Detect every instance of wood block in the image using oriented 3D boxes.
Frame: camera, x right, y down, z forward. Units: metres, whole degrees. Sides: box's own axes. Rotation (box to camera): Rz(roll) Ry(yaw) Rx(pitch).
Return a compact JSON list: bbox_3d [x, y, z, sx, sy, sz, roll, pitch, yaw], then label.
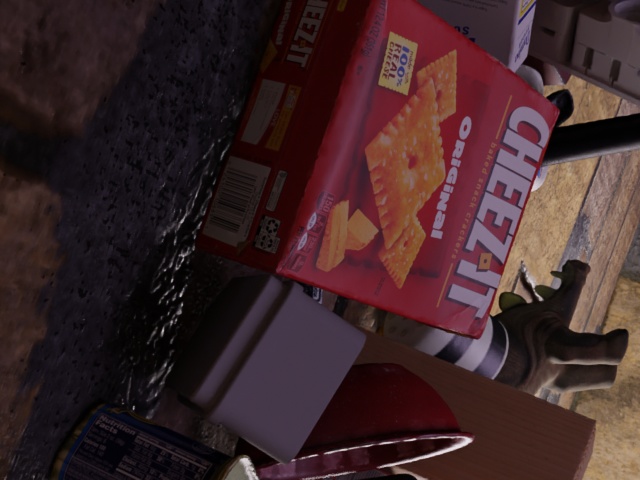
[{"bbox_3d":[0.093,0.149,0.809,0.090,0.206,0.090,-62,158,-20],"label":"wood block"}]

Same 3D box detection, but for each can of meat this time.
[{"bbox_3d":[-0.078,0.133,0.541,0.057,0.084,0.102,-59,156,-27],"label":"can of meat"}]

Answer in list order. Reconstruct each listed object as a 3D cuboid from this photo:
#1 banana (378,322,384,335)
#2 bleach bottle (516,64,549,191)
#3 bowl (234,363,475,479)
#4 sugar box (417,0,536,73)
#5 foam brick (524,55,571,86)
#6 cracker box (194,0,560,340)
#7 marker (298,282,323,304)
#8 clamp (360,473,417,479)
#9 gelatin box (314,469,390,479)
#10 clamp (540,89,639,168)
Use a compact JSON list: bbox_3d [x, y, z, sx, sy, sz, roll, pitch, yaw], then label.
[{"bbox_3d":[0.102,0.019,0.963,0.069,0.037,0.197,33,72,-38],"label":"banana"},{"bbox_3d":[0.190,-0.100,1.031,0.250,0.068,0.102,3,93,-73],"label":"bleach bottle"},{"bbox_3d":[0.014,0.116,0.682,0.162,0.162,0.055,38,40,-68],"label":"bowl"},{"bbox_3d":[0.093,-0.194,0.662,0.048,0.093,0.176,-51,153,-42],"label":"sugar box"},{"bbox_3d":[0.211,-0.188,0.991,0.051,0.053,0.078,46,63,-38],"label":"foam brick"},{"bbox_3d":[0.046,-0.041,0.627,0.213,0.072,0.164,21,89,-49],"label":"cracker box"},{"bbox_3d":[-0.005,0.001,0.697,0.020,0.020,0.121,-45,148,-48],"label":"marker"},{"bbox_3d":[-0.020,0.169,0.671,0.171,0.120,0.039,5,66,-49],"label":"clamp"},{"bbox_3d":[0.015,0.180,0.806,0.030,0.089,0.073,-62,158,-19],"label":"gelatin box"},{"bbox_3d":[0.147,-0.066,0.809,0.209,0.165,0.036,-23,107,-15],"label":"clamp"}]
